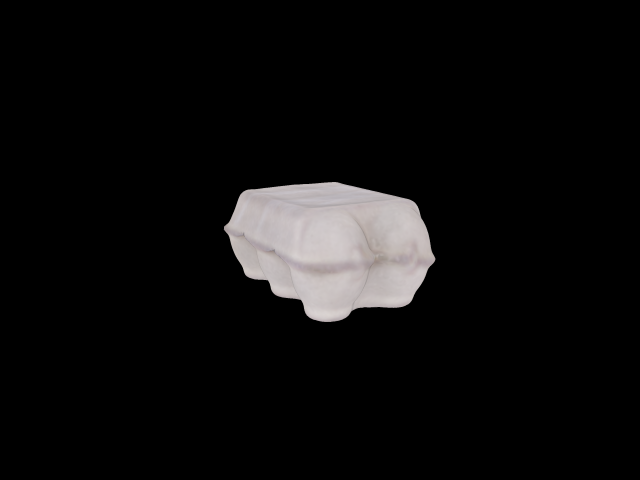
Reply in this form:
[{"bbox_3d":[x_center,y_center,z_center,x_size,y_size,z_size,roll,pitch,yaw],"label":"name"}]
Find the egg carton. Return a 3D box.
[{"bbox_3d":[0.004,0.001,0.400,0.107,0.069,0.149,-8,16,-30],"label":"egg carton"}]
